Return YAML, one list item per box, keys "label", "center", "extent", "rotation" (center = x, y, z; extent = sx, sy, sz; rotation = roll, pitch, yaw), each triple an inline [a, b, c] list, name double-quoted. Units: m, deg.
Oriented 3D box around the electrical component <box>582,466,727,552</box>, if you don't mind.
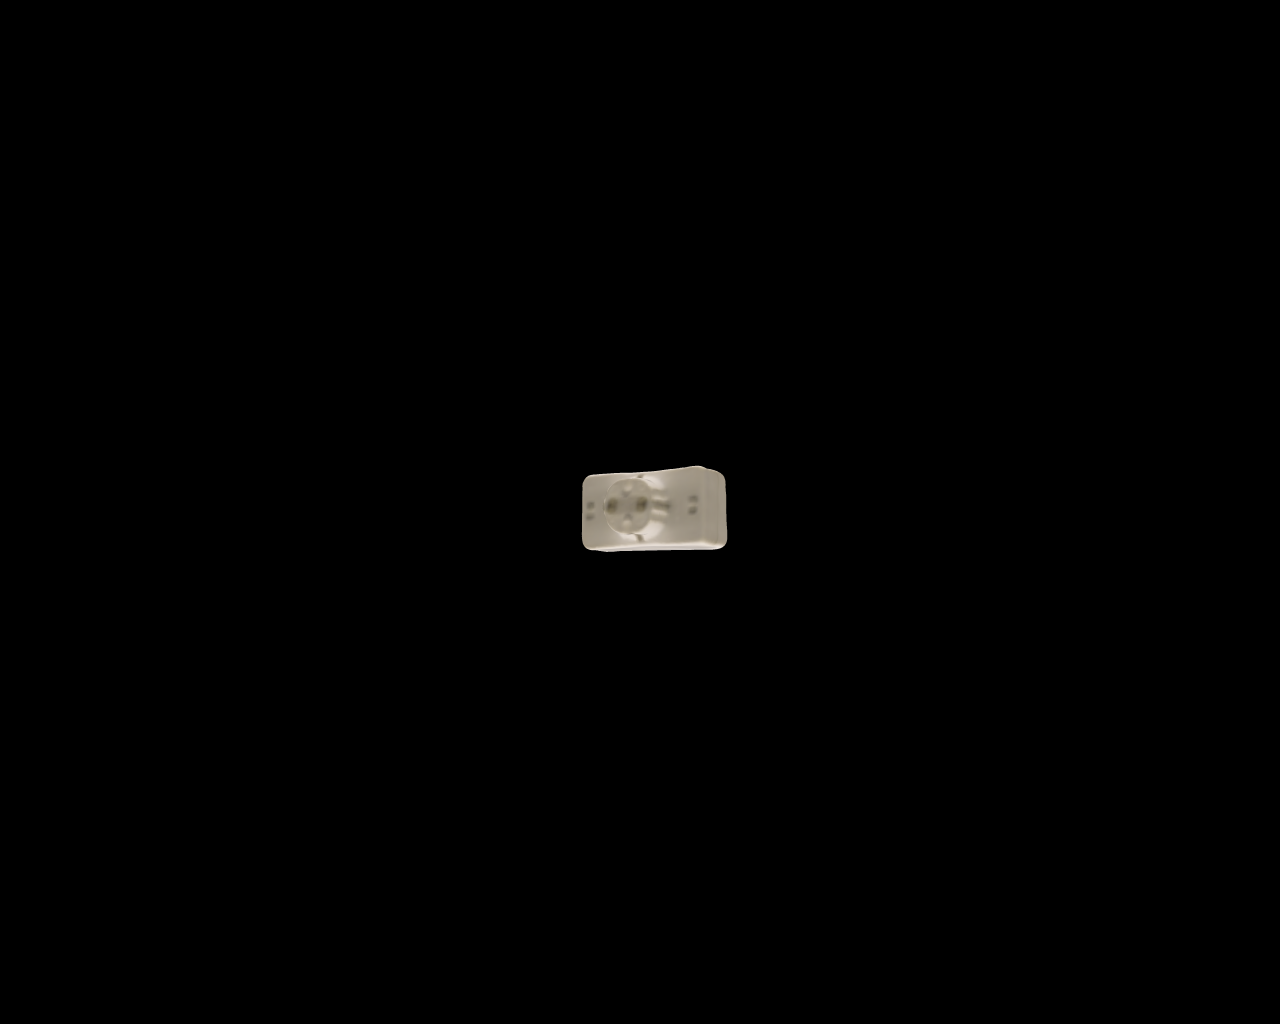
- label: "electrical component"
  center: [0.001, -0.003, 0.650]
  extent: [0.083, 0.047, 0.076]
  rotation: [-3, -7, 26]
